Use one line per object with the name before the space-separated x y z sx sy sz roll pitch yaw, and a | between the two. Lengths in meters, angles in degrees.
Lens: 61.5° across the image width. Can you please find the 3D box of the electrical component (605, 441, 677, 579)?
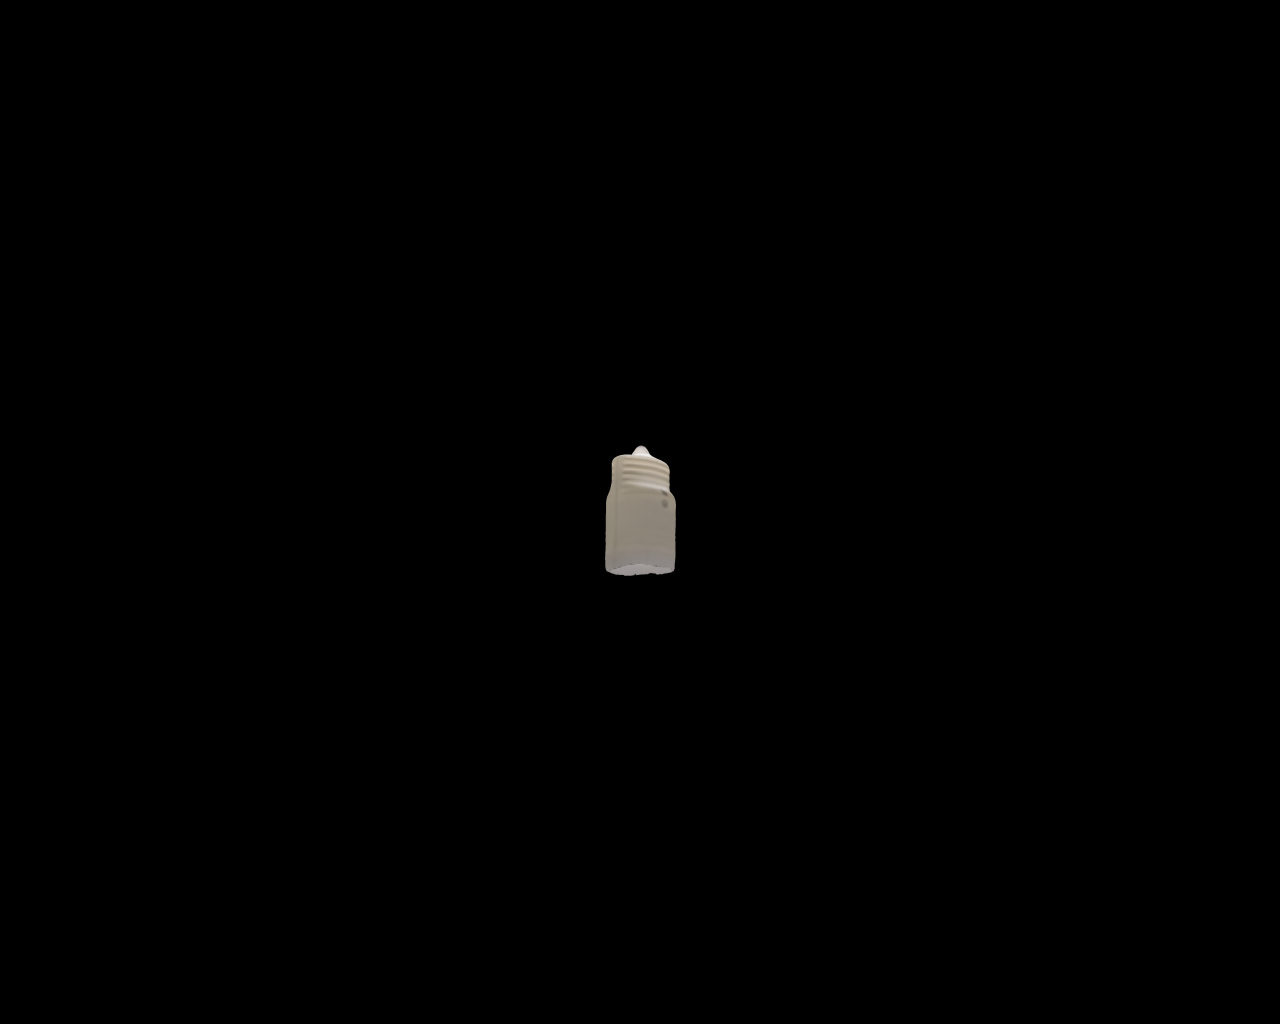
electrical component | 0.001 -0.003 0.650 0.043 0.081 0.043 0 -12 0
